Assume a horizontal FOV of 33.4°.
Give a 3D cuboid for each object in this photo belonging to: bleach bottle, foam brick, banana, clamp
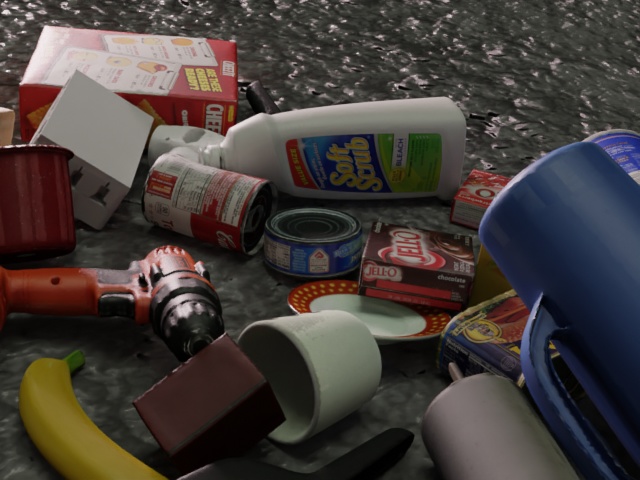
[{"bbox_3d":[0.010,-0.078,1.015,0.250,0.103,0.068,-7,34,-15],"label":"bleach bottle"},{"bbox_3d":[-0.070,0.111,0.686,0.078,0.053,0.051,-36,52,-14],"label":"foam brick"},{"bbox_3d":[-0.147,0.126,0.688,0.069,0.037,0.198,-14,37,-31],"label":"banana"},{"bbox_3d":[-0.024,-0.115,1.120,0.120,0.039,0.171,2,37,0],"label":"clamp"},{"bbox_3d":[-0.008,0.163,0.639,0.209,0.036,0.164,9,27,-15],"label":"clamp"}]

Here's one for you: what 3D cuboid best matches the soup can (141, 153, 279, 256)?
[{"bbox_3d":[-0.096,-0.033,0.936,0.102,0.068,0.068,17,32,17],"label":"soup can"}]

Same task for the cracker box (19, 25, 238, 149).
[{"bbox_3d":[-0.195,-0.158,1.124,0.213,0.072,0.164,4,32,-7],"label":"cracker box"}]

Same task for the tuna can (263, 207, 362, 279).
[{"bbox_3d":[-0.006,0.001,0.919,0.086,0.034,0.086,1,22,-1],"label":"tuna can"}]

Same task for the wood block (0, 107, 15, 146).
[{"bbox_3d":[-0.341,-0.065,0.860,0.091,0.090,0.206,13,12,10],"label":"wood block"}]

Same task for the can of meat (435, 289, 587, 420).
[{"bbox_3d":[0.150,0.086,0.800,0.101,0.057,0.084,-18,37,-36],"label":"can of meat"}]

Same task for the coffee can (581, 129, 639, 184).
[{"bbox_3d":[0.286,-0.025,0.969,0.102,0.103,0.140,1,31,-10],"label":"coffee can"}]

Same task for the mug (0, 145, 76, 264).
[{"bbox_3d":[-0.247,-0.026,0.846,0.093,0.081,0.117,-12,-8,38],"label":"mug"}]

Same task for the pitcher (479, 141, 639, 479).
[{"bbox_3d":[0.208,0.057,0.709,0.243,0.145,0.149,54,20,22],"label":"pitcher"}]

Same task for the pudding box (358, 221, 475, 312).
[{"bbox_3d":[0.081,0.021,0.890,0.090,0.039,0.113,10,15,4],"label":"pudding box"}]

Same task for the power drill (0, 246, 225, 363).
[{"bbox_3d":[-0.166,0.049,0.764,0.187,0.057,0.184,0,13,-15],"label":"power drill"}]

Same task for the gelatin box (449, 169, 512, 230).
[{"bbox_3d":[0.178,-0.033,1.031,0.089,0.030,0.073,17,32,17],"label":"gelatin box"}]
